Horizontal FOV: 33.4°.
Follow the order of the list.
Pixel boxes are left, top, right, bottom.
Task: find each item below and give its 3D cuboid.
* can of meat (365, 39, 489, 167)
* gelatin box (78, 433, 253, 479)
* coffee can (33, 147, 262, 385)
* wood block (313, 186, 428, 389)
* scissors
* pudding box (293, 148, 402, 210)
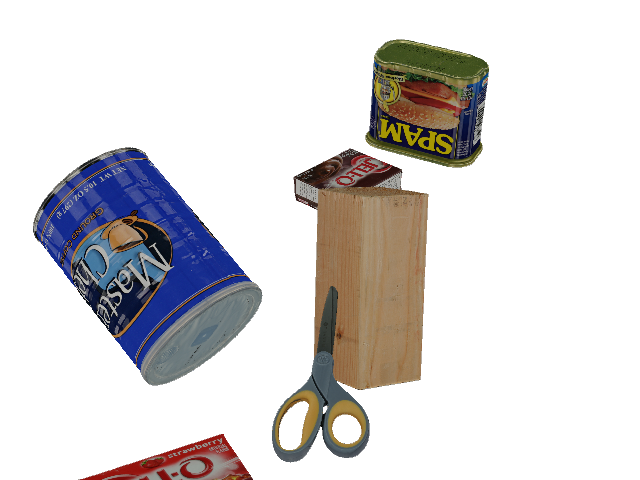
[{"bbox_3d":[0.093,-0.120,0.926,0.102,0.084,0.057,17,37,21],"label":"can of meat"},{"bbox_3d":[-0.080,0.145,0.575,0.089,0.030,0.073,-14,27,-21],"label":"gelatin box"},{"bbox_3d":[-0.124,0.018,0.768,0.102,0.140,0.103,-37,-17,-14],"label":"coffee can"},{"bbox_3d":[0.054,0.048,1.171,0.090,0.206,0.091,-4,10,-35],"label":"wood block"},{"bbox_3d":[0.019,0.126,0.996,0.096,0.201,0.016,14,-41,17],"label":"scissors"},{"bbox_3d":[0.036,-0.072,1.363,0.090,0.039,0.113,25,42,37],"label":"pudding box"}]
